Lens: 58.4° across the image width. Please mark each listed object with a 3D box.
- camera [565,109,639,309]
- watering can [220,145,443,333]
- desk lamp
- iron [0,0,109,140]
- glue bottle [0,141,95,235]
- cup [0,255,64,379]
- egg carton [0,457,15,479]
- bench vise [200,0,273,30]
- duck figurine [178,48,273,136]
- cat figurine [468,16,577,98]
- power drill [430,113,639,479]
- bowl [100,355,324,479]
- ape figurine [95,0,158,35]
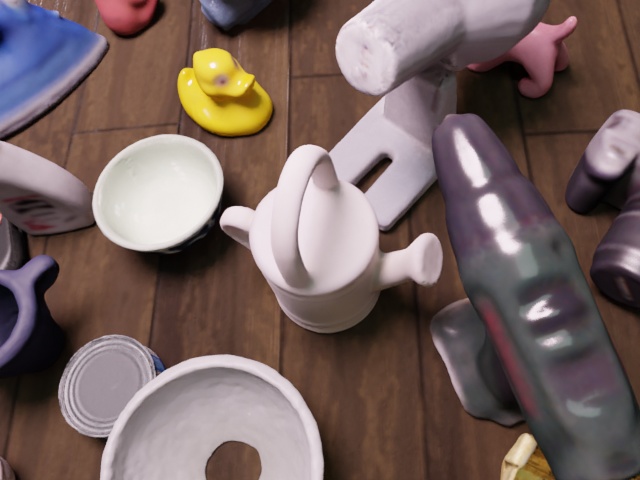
[{"bbox_3d":[0.273,-0.023,0.475,0.143,0.101,0.137,35,75,19],"label":"camera"},{"bbox_3d":[0.005,0.000,0.445,0.172,0.194,0.101,-6,66,4],"label":"watering can"},{"bbox_3d":[0.086,-0.142,0.486,0.117,0.214,0.203,37,76,20],"label":"desk lamp"},{"bbox_3d":[-0.369,-0.196,0.603,0.258,0.141,0.118,-32,67,-7],"label":"iron"},{"bbox_3d":[-0.273,-0.057,0.514,0.078,0.173,0.037,-14,66,1],"label":"glue bottle"},{"bbox_3d":[-0.260,0.071,0.500,0.091,0.095,0.118,33,74,19],"label":"cup"},{"bbox_3d":[-0.316,0.234,0.450,0.150,0.069,0.107,-20,66,-2],"label":"egg carton"},{"bbox_3d":[-0.057,-0.347,0.589,0.121,0.220,0.207,37,76,20],"label":"bench vise"},{"bbox_3d":[-0.104,-0.161,0.587,0.104,0.086,0.077,23,71,16],"label":"duck figurine"},{"bbox_3d":[0.187,-0.216,0.559,0.127,0.118,0.067,29,73,18],"label":"cat figurine"},{"bbox_3d":[0.129,0.054,0.399,0.075,0.208,0.229,-21,66,-2],"label":"power drill"},{"bbox_3d":[-0.075,0.178,0.443,0.167,0.075,0.167,-2,66,6],"label":"bowl"},{"bbox_3d":[-0.232,-0.290,0.655,0.077,0.092,0.076,17,70,14],"label":"ape figurine"}]
